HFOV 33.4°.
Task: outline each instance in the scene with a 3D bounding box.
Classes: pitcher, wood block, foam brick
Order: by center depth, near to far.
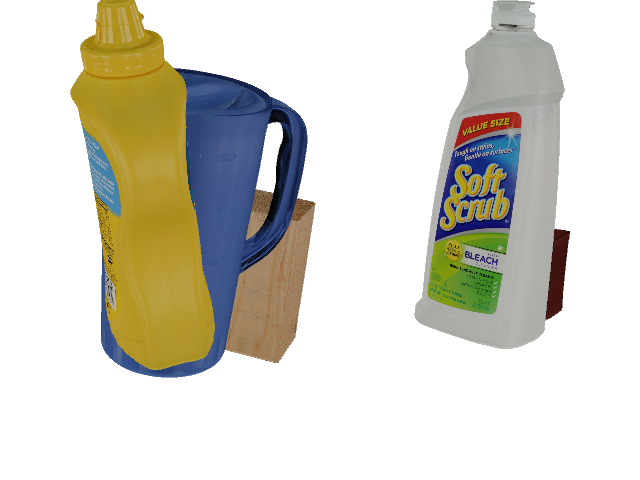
[{"bbox_3d":[-0.110,-0.014,0.887,0.149,0.243,0.144,15,23,15],"label":"pitcher"},{"bbox_3d":[0.194,0.028,0.982,0.053,0.078,0.051,9,15,28],"label":"foam brick"},{"bbox_3d":[-0.074,0.047,1.447,0.090,0.206,0.090,13,21,10],"label":"wood block"}]

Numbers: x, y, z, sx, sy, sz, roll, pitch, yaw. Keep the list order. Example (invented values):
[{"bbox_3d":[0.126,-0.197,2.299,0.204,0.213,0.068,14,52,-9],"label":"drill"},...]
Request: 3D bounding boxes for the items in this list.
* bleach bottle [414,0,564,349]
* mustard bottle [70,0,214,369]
[{"bbox_3d":[0.128,-0.051,0.799,0.103,0.251,0.067,16,22,41],"label":"bleach bottle"},{"bbox_3d":[-0.096,-0.034,0.566,0.058,0.192,0.096,-12,30,-15],"label":"mustard bottle"}]
